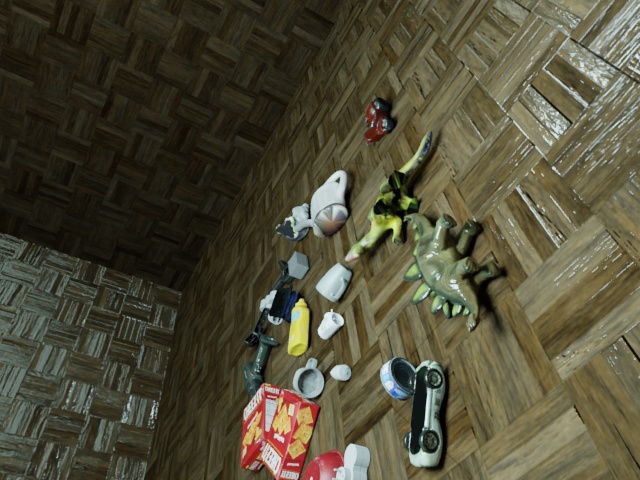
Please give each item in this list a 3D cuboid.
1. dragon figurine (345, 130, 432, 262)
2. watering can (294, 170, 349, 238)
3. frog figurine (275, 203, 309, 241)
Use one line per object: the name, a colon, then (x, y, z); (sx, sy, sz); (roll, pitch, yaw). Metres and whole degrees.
dragon figurine: (0.191, -0.112, 1.468); (0.413, 0.121, 0.242); (-61, 12, -9)
watering can: (0.006, -0.094, 1.858); (0.341, 0.103, 0.230); (-53, 26, 31)
frog figurine: (-0.084, -0.071, 2.099); (0.162, 0.123, 0.134); (-37, -18, -49)
